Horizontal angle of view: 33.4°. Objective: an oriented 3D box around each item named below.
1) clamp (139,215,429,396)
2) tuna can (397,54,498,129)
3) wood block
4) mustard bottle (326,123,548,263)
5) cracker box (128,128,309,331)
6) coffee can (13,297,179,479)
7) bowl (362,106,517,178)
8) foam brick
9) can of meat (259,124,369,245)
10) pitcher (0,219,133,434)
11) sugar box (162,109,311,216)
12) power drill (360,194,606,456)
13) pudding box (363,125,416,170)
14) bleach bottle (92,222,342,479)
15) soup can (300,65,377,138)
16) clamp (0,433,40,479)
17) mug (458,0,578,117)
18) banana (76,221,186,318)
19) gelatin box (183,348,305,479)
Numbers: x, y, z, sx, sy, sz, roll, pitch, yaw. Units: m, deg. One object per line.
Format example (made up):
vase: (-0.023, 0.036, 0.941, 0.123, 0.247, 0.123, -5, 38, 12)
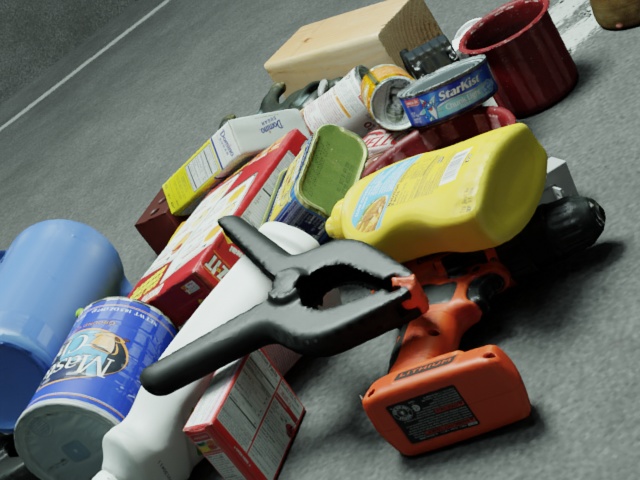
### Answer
clamp: (-0.026, 0.049, 0.752, 0.210, 0.036, 0.164, 3, 52, 37)
tuna can: (0.114, -0.132, 0.953, 0.086, 0.034, 0.086, -24, 13, 6)
wood block: (0.043, -0.216, 1.273, 0.207, 0.090, 0.090, -3, 40, 50)
mustard bottle: (0.071, -0.025, 0.784, 0.192, 0.058, 0.096, -13, 38, 49)
cracker box: (-0.090, 0.010, 1.015, 0.164, 0.072, 0.213, -31, 20, 45)
coffee can: (-0.182, 0.130, 0.899, 0.103, 0.102, 0.140, -23, 26, 24)
bowl: (0.106, -0.045, 0.910, 0.162, 0.055, 0.162, -29, 24, 14)
foam brick: (-0.169, -0.027, 1.242, 0.053, 0.051, 0.078, -19, 28, 33)
can of meat: (-0.005, -0.040, 0.928, 0.084, 0.057, 0.102, -50, 17, 51)
pitcher: (-0.290, 0.081, 1.052, 0.149, 0.145, 0.243, -26, 19, 12)
sugar box: (-0.092, -0.082, 1.148, 0.093, 0.048, 0.177, -15, -13, -36)
power drill: (0.108, 0.052, 0.727, 0.185, 0.057, 0.187, -26, 22, 27)
pudding box: (0.068, -0.077, 1.040, 0.090, 0.039, 0.114, -45, 26, -24)
bleach bottle: (-0.086, 0.104, 0.823, 0.068, 0.102, 0.250, 20, 55, 38)
soup can: (0.023, -0.132, 1.147, 0.102, 0.068, 0.068, -36, 21, 24)
clamp: (-0.289, 0.199, 0.991, 0.172, 0.039, 0.120, -20, 31, 17)
mug: (0.187, -0.175, 1.015, 0.093, 0.081, 0.117, -34, 24, 2)
banana: (-0.170, 0.053, 1.075, 0.037, 0.069, 0.197, 6, 30, 24)
gelatin box: (-0.053, 0.128, 0.768, 0.030, 0.073, 0.089, -19, 28, 32)
